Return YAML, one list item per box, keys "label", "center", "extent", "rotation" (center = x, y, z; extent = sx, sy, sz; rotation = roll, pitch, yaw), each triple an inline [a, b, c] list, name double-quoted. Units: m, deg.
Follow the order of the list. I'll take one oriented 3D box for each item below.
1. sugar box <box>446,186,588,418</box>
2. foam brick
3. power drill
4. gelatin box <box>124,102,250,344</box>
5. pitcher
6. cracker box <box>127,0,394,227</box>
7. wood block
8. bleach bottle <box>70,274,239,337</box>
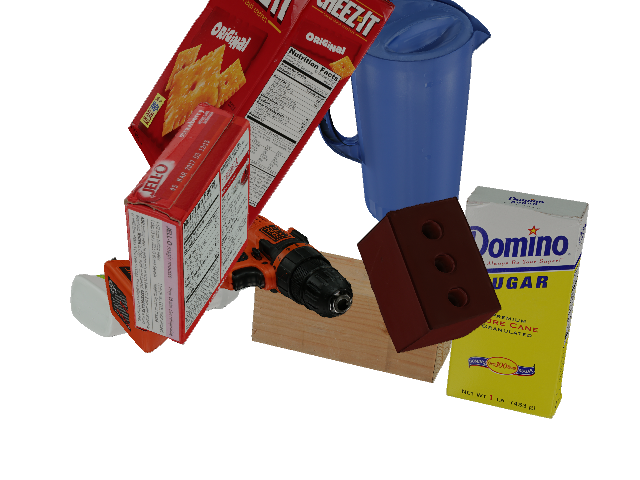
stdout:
- label: "sugar box"
  center: [0.158, 0.050, 0.867]
  extent: [0.093, 0.176, 0.048]
  rotation: [10, 23, 19]
- label: "foam brick"
  center: [0.065, 0.022, 0.656]
  extent: [0.052, 0.078, 0.051]
  rotation: [-13, -16, -27]
- label: "power drill"
  center: [-0.085, 0.041, 0.955]
  extent: [0.187, 0.057, 0.185]
  rotation: [-15, 26, -26]
- label: "gelatin box"
  center: [-0.061, -0.008, 0.498]
  extent: [0.030, 0.089, 0.073]
  rotation: [19, 49, 12]
- label: "pitcher"
  center: [0.087, -0.131, 1.155]
  extent: [0.149, 0.243, 0.144]
  rotation: [24, 49, 29]
- label: "cracker box"
  center: [-0.056, -0.132, 0.836]
  extent: [0.072, 0.214, 0.164]
  rotation: [25, 16, -33]
- label: "wood block"
  center: [0.038, 0.077, 1.168]
  extent: [0.206, 0.091, 0.090]
  rotation: [12, 22, 16]
- label: "bleach bottle"
  center: [-0.210, 0.071, 1.472]
  extent: [0.250, 0.068, 0.103]
  rotation: [-10, 26, -44]
